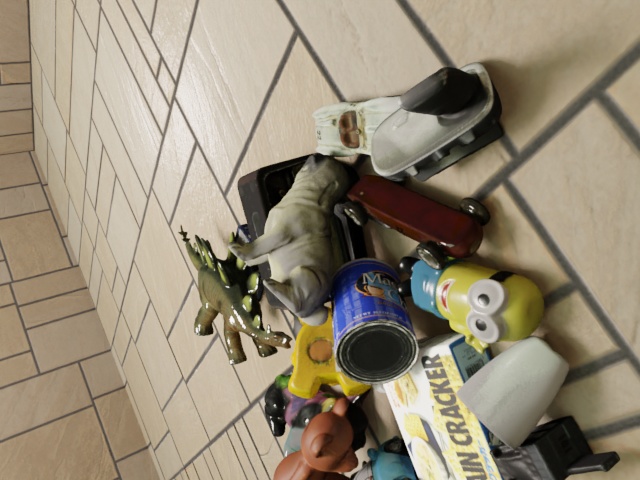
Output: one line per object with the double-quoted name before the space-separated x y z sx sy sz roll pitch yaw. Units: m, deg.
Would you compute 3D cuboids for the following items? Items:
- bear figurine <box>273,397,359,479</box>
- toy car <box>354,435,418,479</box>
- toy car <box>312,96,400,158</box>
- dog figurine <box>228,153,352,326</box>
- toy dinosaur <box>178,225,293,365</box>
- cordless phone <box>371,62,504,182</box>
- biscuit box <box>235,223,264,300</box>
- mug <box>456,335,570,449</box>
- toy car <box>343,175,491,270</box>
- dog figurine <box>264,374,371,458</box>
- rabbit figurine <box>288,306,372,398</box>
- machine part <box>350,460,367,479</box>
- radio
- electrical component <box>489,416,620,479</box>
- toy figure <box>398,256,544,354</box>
"bear figurine" 0.012 0.339 0.810 0.132 0.120 0.195 38 124 3
"toy car" 0.101 0.369 0.776 0.162 0.103 0.109 -78 -34 -77
"toy car" 0.060 -0.146 0.705 0.202 0.056 0.073 12 113 53
"dog figurine" -0.003 -0.004 0.721 0.172 0.190 0.121 47 175 -5
"toy dinosaur" -0.181 0.086 1.009 0.472 0.105 0.198 22 116 52
"cordless phone" 0.097 -0.114 0.529 0.147 0.184 0.088 -30 84 30
"biscuit box" -0.141 0.053 1.076 0.059 0.063 0.202 51 141 29
"mug" 0.217 0.158 0.581 0.107 0.109 0.081 -48 60 5
"toy car" 0.111 -0.031 0.655 0.202 0.089 0.053 31 165 47
"dog figurine" -0.001 0.293 0.944 0.192 0.108 0.219 60 140 23
"rabbit figurine" 0.010 0.180 0.858 0.173 0.122 0.162 66 -171 -64
"machine part" 0.085 0.483 0.920 0.079 0.079 0.243 24 122 49
"radio" -0.036 -0.010 0.835 0.073 0.131 0.229 -11 95 59
"electrical component" 0.250 0.226 0.574 0.048 0.075 0.119 63 149 15
"toy figure" 0.168 0.058 0.618 0.180 0.089 0.082 21 134 60
